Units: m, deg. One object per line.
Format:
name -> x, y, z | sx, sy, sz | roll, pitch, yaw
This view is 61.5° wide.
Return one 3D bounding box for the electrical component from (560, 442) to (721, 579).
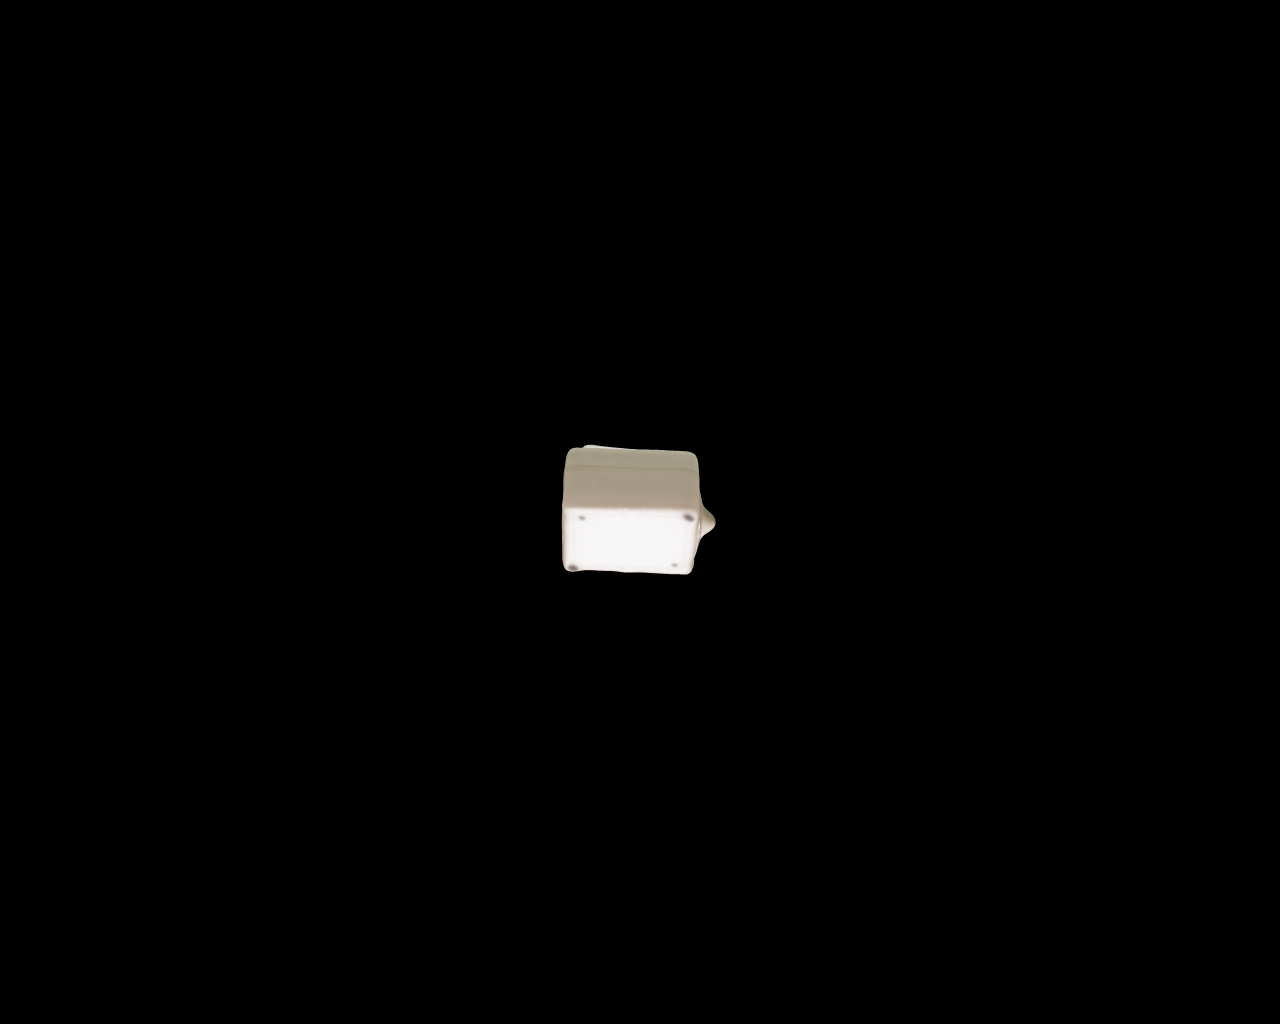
electrical component -> 0.001, -0.003, 0.650 | 0.096, 0.061, 0.061 | 2, -43, -2
